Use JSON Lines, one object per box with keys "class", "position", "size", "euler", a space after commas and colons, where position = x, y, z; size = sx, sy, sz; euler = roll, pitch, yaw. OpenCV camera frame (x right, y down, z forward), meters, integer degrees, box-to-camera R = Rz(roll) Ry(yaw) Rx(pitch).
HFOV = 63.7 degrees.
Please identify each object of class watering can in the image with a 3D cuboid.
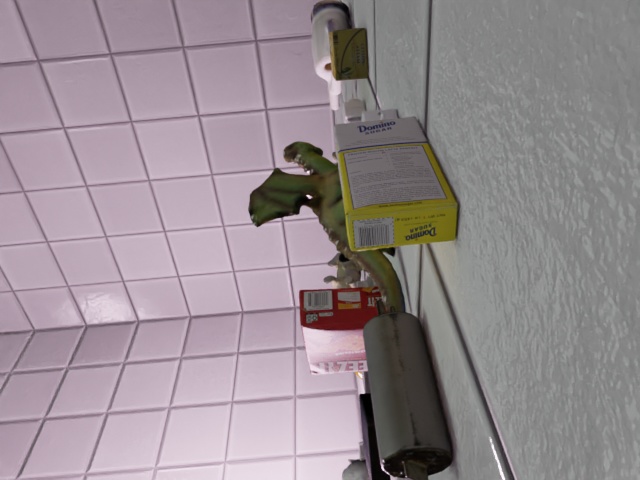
{"class": "watering can", "position": [0.032, -0.487, 1.369], "size": [0.346, 0.104, 0.225], "euler": [90, 177, -85]}

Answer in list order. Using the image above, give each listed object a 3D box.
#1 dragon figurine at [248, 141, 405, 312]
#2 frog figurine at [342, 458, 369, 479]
{"class": "dragon figurine", "position": [0.003, -0.043, 0.859], "size": [0.421, 0.243, 0.119], "euler": [-92, 2, -46]}
{"class": "frog figurine", "position": [0.109, 0.610, 1.217], "size": [0.120, 0.137, 0.163], "euler": [-51, 14, 49]}
